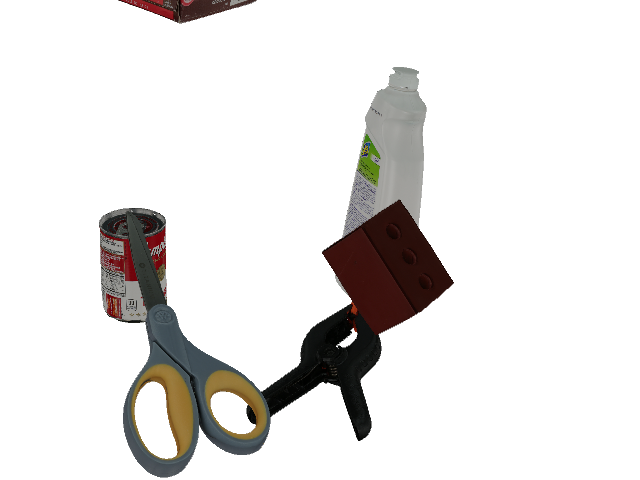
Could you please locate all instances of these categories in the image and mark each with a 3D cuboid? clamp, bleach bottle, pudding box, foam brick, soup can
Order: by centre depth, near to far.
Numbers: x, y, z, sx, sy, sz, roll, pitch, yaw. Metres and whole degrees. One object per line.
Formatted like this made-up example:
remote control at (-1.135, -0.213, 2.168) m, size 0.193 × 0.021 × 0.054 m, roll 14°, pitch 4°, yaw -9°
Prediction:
foam brick at (0.050, 0.021, 0.795) m, size 0.051 × 0.078 × 0.052 m, roll -33°, pitch 0°, yaw 45°
pudding box at (-0.110, -0.209, 0.838) m, size 0.090 × 0.039 × 0.113 m, roll 25°, pitch 30°, yaw 23°
clamp at (0.019, 0.125, 1.020) m, size 0.120 × 0.039 × 0.171 m, roll 16°, pitch 46°, yaw 24°
soup can at (-0.194, 0.026, 1.110) m, size 0.068 × 0.102 × 0.068 m, roll 2°, pitch 26°, yaw -1°
bleach bottle at (0.074, -0.057, 1.142) m, size 0.068 × 0.251 × 0.103 m, roll -1°, pitch 22°, yaw -25°

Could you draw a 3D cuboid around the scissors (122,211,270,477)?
scissors at (-0.081, 0.060, 0.669) m, size 0.096 × 0.202 × 0.016 m, roll 10°, pitch -46°, yaw -15°
